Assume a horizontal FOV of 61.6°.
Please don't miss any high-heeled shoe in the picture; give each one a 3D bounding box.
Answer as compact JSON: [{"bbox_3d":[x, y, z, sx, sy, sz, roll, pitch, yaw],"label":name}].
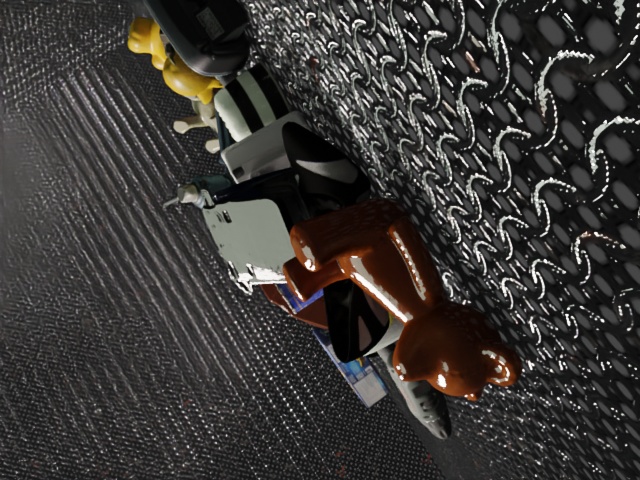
[{"bbox_3d":[0.004,0.011,0.561,0.086,0.145,0.248,0,138,51],"label":"high-heeled shoe"}]

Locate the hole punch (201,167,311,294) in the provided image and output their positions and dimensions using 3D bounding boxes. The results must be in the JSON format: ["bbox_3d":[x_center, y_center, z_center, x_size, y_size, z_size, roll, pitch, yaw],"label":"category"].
[{"bbox_3d":[-0.059,-0.016,0.617,0.092,0.116,0.142,-57,-46,-48],"label":"hole punch"}]

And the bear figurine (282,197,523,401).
[{"bbox_3d":[0.067,0.064,0.470,0.196,0.132,0.120,62,161,16],"label":"bear figurine"}]

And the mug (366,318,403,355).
[{"bbox_3d":[0.075,0.131,0.870,0.110,0.107,0.080,51,171,33],"label":"mug"}]

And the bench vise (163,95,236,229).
[{"bbox_3d":[-0.138,-0.139,0.870,0.129,0.223,0.240,6,104,60],"label":"bench vise"}]

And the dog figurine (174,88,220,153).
[{"bbox_3d":[-0.192,-0.271,1.107,0.172,0.121,0.191,32,-151,-7],"label":"dog figurine"}]

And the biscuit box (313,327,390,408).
[{"bbox_3d":[0.063,0.241,1.064,0.202,0.059,0.063,59,172,-29],"label":"biscuit box"}]

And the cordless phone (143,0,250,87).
[{"bbox_3d":[-0.145,-0.263,0.680,0.146,0.089,0.184,56,179,0],"label":"cordless phone"}]

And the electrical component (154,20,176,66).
[{"bbox_3d":[-0.180,-0.289,0.759,0.045,0.102,0.078,95,165,-56],"label":"electrical component"}]

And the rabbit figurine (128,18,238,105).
[{"bbox_3d":[-0.215,-0.282,0.849,0.162,0.122,0.173,41,-158,-48],"label":"rabbit figurine"}]

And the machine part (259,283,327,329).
[{"bbox_3d":[-0.015,0.078,0.991,0.201,0.087,0.202,23,-167,-31],"label":"machine part"}]

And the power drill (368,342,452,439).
[{"bbox_3d":[0.157,0.253,1.018,0.231,0.086,0.207,60,178,-39],"label":"power drill"}]
